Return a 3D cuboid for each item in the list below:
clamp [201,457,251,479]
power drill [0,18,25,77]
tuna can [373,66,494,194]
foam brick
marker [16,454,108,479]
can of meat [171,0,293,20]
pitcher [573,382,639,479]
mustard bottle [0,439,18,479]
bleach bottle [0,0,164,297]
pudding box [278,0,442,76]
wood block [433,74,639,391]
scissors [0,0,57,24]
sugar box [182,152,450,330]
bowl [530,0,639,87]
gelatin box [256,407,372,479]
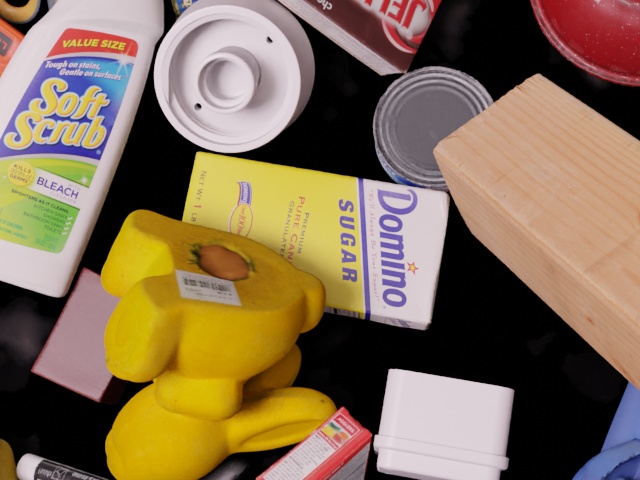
[{"bbox_3d":[-0.123,0.249,0.691,0.210,0.036,0.164,-18,76,-1],"label":"clamp"},{"bbox_3d":[-0.287,-0.085,0.759,0.184,0.057,0.187,35,86,6],"label":"power drill"},{"bbox_3d":[0.080,-0.075,0.741,0.086,0.034,0.086,-1,79,4],"label":"tuna can"},{"bbox_3d":[-0.148,0.066,0.721,0.053,0.051,0.078,25,82,7],"label":"foam brick"},{"bbox_3d":[-0.146,0.164,0.700,0.121,0.020,0.020,11,79,24],"label":"marker"},{"bbox_3d":[-0.068,-0.208,0.767,0.084,0.057,0.102,-9,79,4],"label":"can of meat"},{"bbox_3d":[0.205,0.179,0.632,0.145,0.149,0.243,19,78,13],"label":"pitcher"},{"bbox_3d":[-0.299,0.189,0.705,0.191,0.058,0.096,-8,75,3],"label":"mustard bottle"},{"bbox_3d":[-0.173,-0.094,0.709,0.102,0.068,0.251,20,85,-20],"label":"bleach bottle"},{"bbox_3d":[0.030,-0.180,0.736,0.113,0.039,0.090,30,79,-25],"label":"pudding box"},{"bbox_3d":[0.168,-0.005,0.641,0.091,0.090,0.206,-36,42,-4],"label":"wood block"},{"bbox_3d":[-0.199,-0.220,0.726,0.096,0.202,0.016,5,40,15],"label":"scissors"},{"bbox_3d":[-0.005,0.001,0.727,0.176,0.048,0.093,8,80,7],"label":"sugar box"},{"bbox_3d":[0.229,-0.192,0.743,0.162,0.055,0.162,-1,79,4],"label":"bowl"},{"bbox_3d":[-0.006,0.155,0.664,0.073,0.089,0.030,-35,61,-28],"label":"gelatin box"}]
